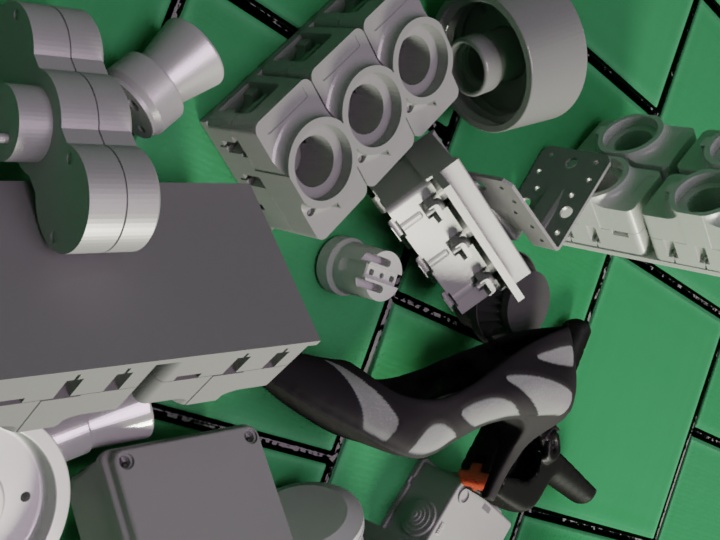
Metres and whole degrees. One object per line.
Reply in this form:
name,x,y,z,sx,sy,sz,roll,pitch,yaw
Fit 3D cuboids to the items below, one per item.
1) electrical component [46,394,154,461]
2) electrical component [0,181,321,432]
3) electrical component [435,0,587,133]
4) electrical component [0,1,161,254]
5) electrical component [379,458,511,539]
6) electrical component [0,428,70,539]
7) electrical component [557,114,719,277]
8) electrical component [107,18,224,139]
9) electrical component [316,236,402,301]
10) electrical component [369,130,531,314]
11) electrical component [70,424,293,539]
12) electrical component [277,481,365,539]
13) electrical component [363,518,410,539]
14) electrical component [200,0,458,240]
electrical component,-0.154,0.084,0.600,0.065,0.044,0.044,-19,114,-34
electrical component,-0.126,0.015,0.555,0.186,0.060,0.105,-4,60,-43
electrical component,0.094,-0.146,0.736,0.060,0.108,0.108,-25,117,-31
electrical component,-0.154,-0.069,0.511,0.074,0.052,0.138,-3,60,-43
electrical component,0.063,0.208,0.836,0.099,0.048,0.099,46,70,-39
electrical component,-0.209,0.114,0.540,0.108,0.060,0.108,-13,109,-41
electrical component,0.247,-0.062,0.844,0.105,0.186,0.060,-47,129,-25
electrical component,-0.109,-0.105,0.592,0.055,0.045,0.045,-46,128,-25
electrical component,0.000,0.000,0.721,0.040,0.046,0.040,-13,109,-41
electrical component,0.062,-0.029,0.756,0.063,0.078,0.121,-36,129,3
electrical component,-0.099,0.154,0.622,0.109,0.056,0.108,-3,67,-46
electrical component,-0.036,0.181,0.711,0.080,0.080,0.051,-28,124,-36
electrical component,-0.003,0.231,0.734,0.109,0.109,0.056,-34,120,-33
electrical component,-0.011,-0.102,0.674,0.150,0.062,0.089,-48,129,-24
